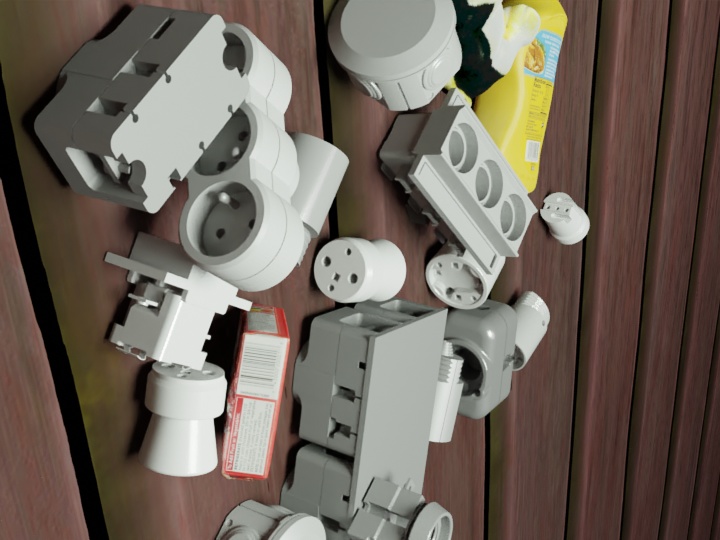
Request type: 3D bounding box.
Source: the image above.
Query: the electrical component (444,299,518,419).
[{"bbox_3d":[0.099,0.079,0.946,0.059,0.054,0.095,-27,126,-54],"label":"electrical component"}]

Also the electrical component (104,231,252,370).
[{"bbox_3d":[-0.100,0.019,0.577,0.081,0.042,0.063,27,81,-60],"label":"electrical component"}]

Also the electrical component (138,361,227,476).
[{"bbox_3d":[-0.100,0.082,0.605,0.045,0.045,0.055,-10,111,-59],"label":"electrical component"}]

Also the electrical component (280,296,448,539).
[{"bbox_3d":[0.001,0.119,0.784,0.105,0.060,0.186,-16,117,-57],"label":"electrical component"}]

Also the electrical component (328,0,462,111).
[{"bbox_3d":[0.024,-0.145,0.682,0.080,0.080,0.051,-66,156,-16],"label":"electrical component"}]

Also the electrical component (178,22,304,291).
[{"bbox_3d":[-0.057,-0.054,0.568,0.074,0.052,0.138,36,44,-60],"label":"electrical component"}]

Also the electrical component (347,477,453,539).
[{"bbox_3d":[0.030,0.177,0.737,0.066,0.055,0.048,-60,148,-25],"label":"electrical component"}]

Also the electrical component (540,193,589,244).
[{"bbox_3d":[0.207,-0.053,1.092,0.046,0.040,0.040,41,67,-52],"label":"electrical component"}]

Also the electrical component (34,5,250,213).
[{"bbox_3d":[-0.104,-0.079,0.509,0.089,0.056,0.050,-58,147,-29],"label":"electrical component"}]

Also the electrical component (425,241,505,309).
[{"bbox_3d":[0.089,-0.003,0.890,0.047,0.055,0.055,-52,144,-42],"label":"electrical component"}]

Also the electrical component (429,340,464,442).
[{"bbox_3d":[0.064,0.099,0.904,0.043,0.043,0.081,3,101,-61],"label":"electrical component"}]

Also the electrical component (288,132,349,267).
[{"bbox_3d":[-0.042,-0.038,0.652,0.043,0.043,0.081,44,65,-58],"label":"electrical component"}]

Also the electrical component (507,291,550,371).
[{"bbox_3d":[0.159,0.056,1.052,0.081,0.043,0.043,-49,142,-39],"label":"electrical component"}]

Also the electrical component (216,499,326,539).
[{"bbox_3d":[-0.062,0.197,0.719,0.080,0.051,0.080,-34,132,-50],"label":"electrical component"}]

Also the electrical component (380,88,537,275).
[{"bbox_3d":[0.072,-0.064,0.796,0.121,0.063,0.078,47,59,-40],"label":"electrical component"}]

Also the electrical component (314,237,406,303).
[{"bbox_3d":[0.000,0.000,0.742,0.055,0.045,0.045,0,103,-60],"label":"electrical component"}]
